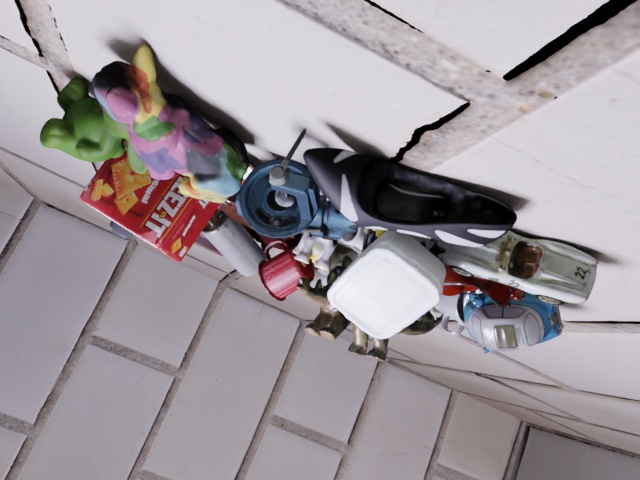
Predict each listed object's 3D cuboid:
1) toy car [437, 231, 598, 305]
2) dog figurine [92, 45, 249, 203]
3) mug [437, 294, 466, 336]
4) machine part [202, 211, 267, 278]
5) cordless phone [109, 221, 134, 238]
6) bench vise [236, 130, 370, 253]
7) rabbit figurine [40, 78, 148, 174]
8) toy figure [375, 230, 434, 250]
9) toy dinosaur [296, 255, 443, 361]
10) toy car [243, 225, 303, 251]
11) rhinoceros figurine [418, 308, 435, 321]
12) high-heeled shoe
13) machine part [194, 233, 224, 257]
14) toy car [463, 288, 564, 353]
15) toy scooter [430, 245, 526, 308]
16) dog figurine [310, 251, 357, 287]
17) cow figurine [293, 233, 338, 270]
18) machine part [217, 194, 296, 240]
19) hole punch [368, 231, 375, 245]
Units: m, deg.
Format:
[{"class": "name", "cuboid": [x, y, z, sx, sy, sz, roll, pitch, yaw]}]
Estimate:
[{"class": "toy car", "cuboid": [0.256, 0.026, 0.711, 0.202, 0.073, 0.056, 19, 169, 18]}, {"class": "dog figurine", "cuboid": [-0.199, -0.152, 0.719, 0.192, 0.108, 0.219, 24, 164, 13]}, {"class": "mug", "cuboid": [0.264, 0.126, 1.019, 0.081, 0.109, 0.107, 21, 179, -15]}, {"class": "machine part", "cuboid": [-0.188, 0.004, 1.180, 0.079, 0.079, 0.243, 12, 152, 38]}, {"class": "cordless phone", "cuboid": [-0.306, -0.062, 1.044, 0.146, 0.184, 0.089, 35, -175, -34]}, {"class": "bench vise", "cuboid": [-0.024, -0.054, 0.782, 0.224, 0.129, 0.240, 19, 170, 7]}, {"class": "rabbit figurine", "cuboid": [-0.320, -0.171, 0.830, 0.170, 0.121, 0.159, -8, 141, 38]}, {"class": "toy figure", "cuboid": [0.125, 0.033, 0.816, 0.089, 0.082, 0.179, 12, 136, 14]}, {"class": "toy dinosaur", "cuboid": [0.116, 0.146, 1.113, 0.105, 0.198, 0.471, 9, 164, 46]}, {"class": "toy car", "cuboid": [-0.093, -0.007, 1.182, 0.202, 0.053, 0.089, 15, 154, 49]}, {"class": "rhinoceros figurine", "cuboid": [0.203, 0.159, 1.310, 0.190, 0.073, 0.112, 34, 152, -31]}, {"class": "high-heeled shoe", "cuboid": [0.108, -0.055, 0.641, 0.248, 0.086, 0.145, 23, 166, -23]}, {"class": "machine part", "cuboid": [-0.274, -0.035, 1.310, 0.201, 0.087, 0.201, 25, 167, -5]}, {"class": "toy car", "cuboid": [0.311, 0.140, 0.889, 0.162, 0.103, 0.109, -4, 109, 33]}, {"class": "toy scooter", "cuboid": [0.245, 0.060, 0.853, 0.135, 0.075, 0.184, 32, 160, -20]}, {"class": "dog figurine", "cuboid": [-0.014, 0.063, 1.203, 0.191, 0.121, 0.172, 21, 158, 37]}, {"class": "cow figurine", "cuboid": [-0.004, -0.004, 1.015, 0.068, 0.098, 0.167, 21, -175, -7]}, {"class": "machine part", "cuboid": [-0.119, -0.058, 1.039, 0.179, 0.056, 0.179, 21, 167, 5]}, {"class": "hole punch", "cuboid": [0.108, 0.046, 0.924, 0.115, 0.142, 0.092, 21, 175, -43]}]
